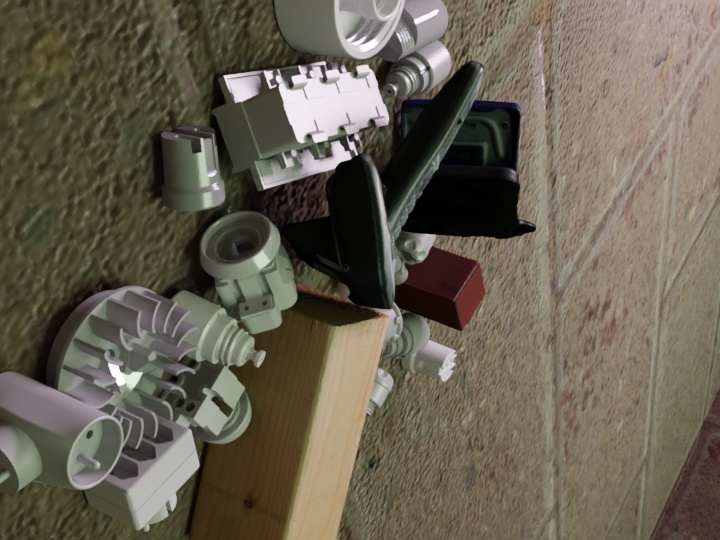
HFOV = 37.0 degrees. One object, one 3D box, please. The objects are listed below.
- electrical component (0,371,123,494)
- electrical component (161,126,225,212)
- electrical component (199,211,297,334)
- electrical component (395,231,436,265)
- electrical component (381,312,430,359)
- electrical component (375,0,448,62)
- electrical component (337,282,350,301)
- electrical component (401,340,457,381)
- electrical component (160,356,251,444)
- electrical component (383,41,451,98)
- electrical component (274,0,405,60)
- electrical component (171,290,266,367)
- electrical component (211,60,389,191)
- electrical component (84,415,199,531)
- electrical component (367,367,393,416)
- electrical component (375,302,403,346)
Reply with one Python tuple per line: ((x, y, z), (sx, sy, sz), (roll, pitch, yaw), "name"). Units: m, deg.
((-0.188, 0.098, 0.599), (0.079, 0.077, 0.044), (-39, 139, -46), "electrical component")
((-0.108, -0.065, 0.687), (0.040, 0.040, 0.046), (-33, 128, -51), "electrical component")
((-0.079, -0.004, 0.752), (0.057, 0.058, 0.078), (71, 4, -46), "electrical component")
((0.056, -0.036, 1.017), (0.061, 0.035, 0.035), (-59, 151, -29), "electrical component")
((0.036, 0.066, 1.037), (0.078, 0.040, 0.040), (-20, 124, -57), "electrical component")
((0.032, -0.193, 0.861), (0.081, 0.043, 0.043), (-37, 138, -47), "electrical component")
((0.000, 0.000, 0.930), (0.040, 0.040, 0.046), (-33, 141, -51), "electrical component")
((0.072, 0.091, 1.113), (0.040, 0.046, 0.040), (-40, 140, -45), "electrical component")
((-0.109, 0.096, 0.780), (0.066, 0.048, 0.055), (-61, 144, -21), "electrical component")
((0.045, -0.166, 0.905), (0.078, 0.040, 0.040), (-43, 142, -42), "electrical component")
((-0.005, -0.202, 0.765), (0.108, 0.060, 0.108), (-40, 139, -45), "electrical component")
((-0.101, 0.044, 0.732), (0.040, 0.078, 0.040), (-61, 168, -22), "electrical component")
((-0.037, -0.107, 0.751), (0.121, 0.063, 0.078), (-24, 96, -55), "electrical component")
((-0.148, 0.148, 0.738), (0.065, 0.047, 0.076), (-46, 144, -40), "electrical component")
((0.005, 0.122, 1.022), (0.061, 0.035, 0.035), (-60, 151, -15), "electrical component")
((0.005, 0.050, 0.966), (0.062, 0.048, 0.048), (-19, 123, -49), "electrical component")
